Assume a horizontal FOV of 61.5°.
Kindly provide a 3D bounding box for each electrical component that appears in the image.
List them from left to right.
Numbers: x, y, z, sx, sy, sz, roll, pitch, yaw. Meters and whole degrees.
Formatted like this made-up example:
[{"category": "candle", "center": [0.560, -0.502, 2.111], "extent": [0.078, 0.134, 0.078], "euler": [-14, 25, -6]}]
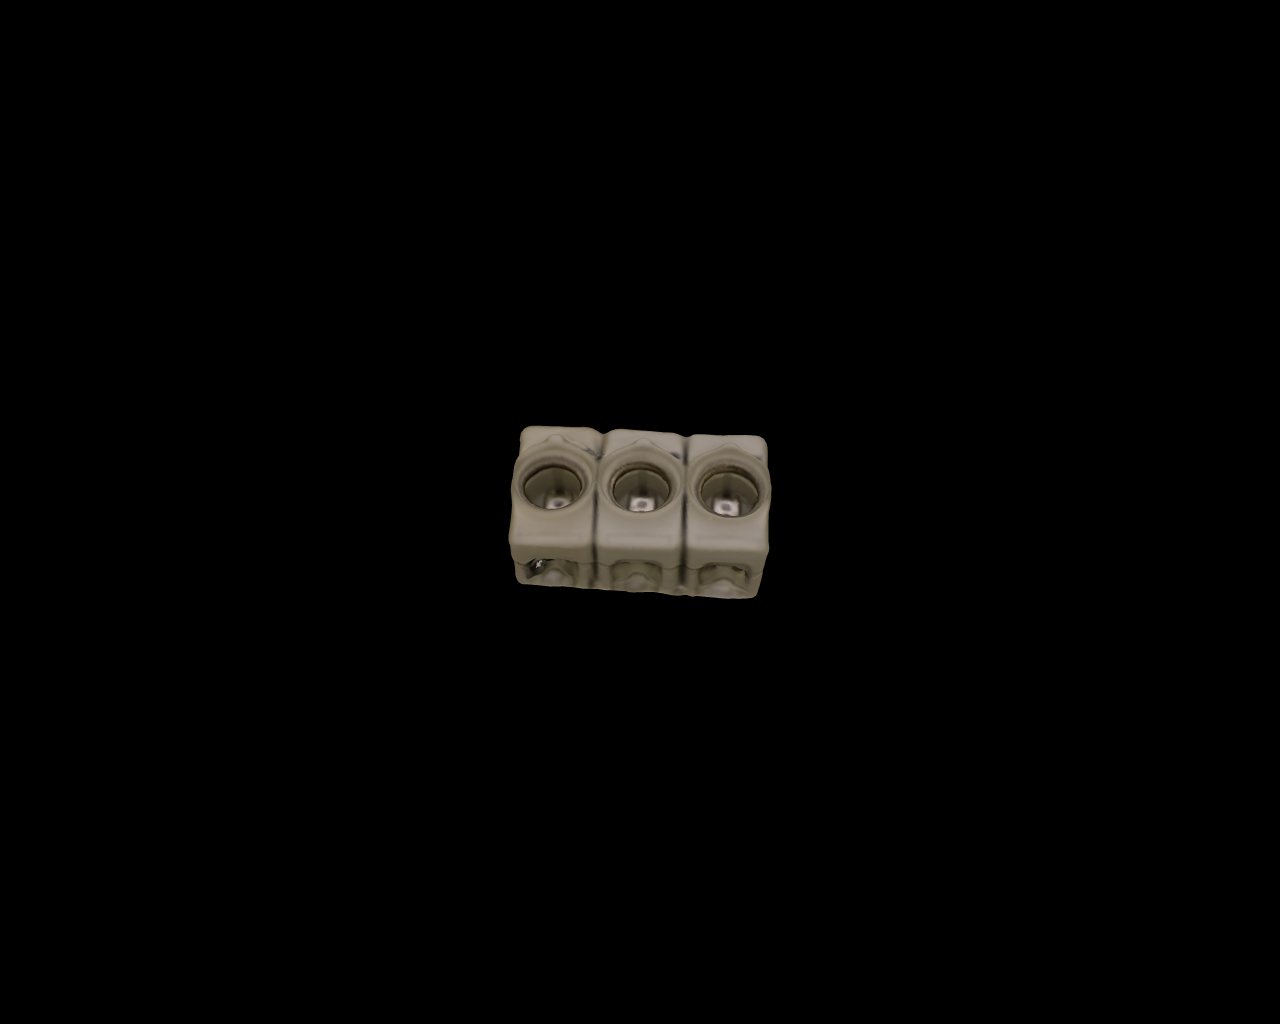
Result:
[{"category": "electrical component", "center": [0.001, -0.003, 0.650], "extent": [0.150, 0.090, 0.061], "euler": [3, -34, 2]}]
